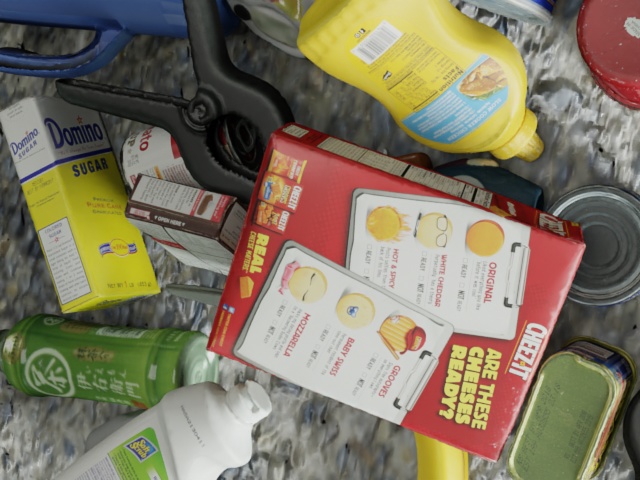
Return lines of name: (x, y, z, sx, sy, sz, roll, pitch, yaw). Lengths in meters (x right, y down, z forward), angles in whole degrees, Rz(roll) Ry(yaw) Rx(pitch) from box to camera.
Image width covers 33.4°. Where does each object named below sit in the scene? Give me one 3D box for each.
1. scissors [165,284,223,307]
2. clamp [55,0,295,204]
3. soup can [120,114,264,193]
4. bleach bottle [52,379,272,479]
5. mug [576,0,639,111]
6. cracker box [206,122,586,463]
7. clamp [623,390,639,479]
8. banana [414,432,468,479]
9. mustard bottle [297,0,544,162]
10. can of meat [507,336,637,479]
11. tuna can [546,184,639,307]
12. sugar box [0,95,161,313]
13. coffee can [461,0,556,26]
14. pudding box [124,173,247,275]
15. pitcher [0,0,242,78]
scissors: (-0.035, 0.074, 0.852, 0.202, 0.016, 0.096, -7, 82, 23)
clamp: (-0.079, -0.107, 0.777, 0.210, 0.036, 0.165, 41, 115, 5)
soup can: (-0.100, -0.067, 0.854, 0.102, 0.068, 0.068, -17, 83, 23)
bleach bottle: (-0.134, 0.193, 0.808, 0.251, 0.068, 0.102, -38, 77, 17)
mug: (0.219, -0.147, 0.704, 0.093, 0.081, 0.117, 17, 97, 23)
cracker box: (0.049, 0.032, 0.725, 0.214, 0.072, 0.164, 20, 108, 6)
clamp: (0.254, 0.158, 0.715, 0.120, 0.039, 0.171, 9, 96, 12)
banana: (0.077, 0.164, 0.793, 0.070, 0.037, 0.198, -12, 86, 26)
mustard bottle: (0.084, -0.113, 0.732, 0.191, 0.058, 0.096, 35, 126, -23)
can of meat: (0.171, 0.120, 0.725, 0.057, 0.083, 0.102, 22, 98, 22)
tuna can: (0.195, 0.004, 0.742, 0.086, 0.033, 0.086, 0, 90, 24)
sugar box: (-0.198, -0.030, 0.884, 0.048, 0.093, 0.176, -21, 82, 22)
coffee can: (0.135, -0.231, 0.730, 0.103, 0.102, 0.140, 25, 100, 22)
pudding box: (-0.085, -0.005, 0.821, 0.090, 0.113, 0.039, 13, 75, 26)
pitcher: (-0.182, -0.218, 0.861, 0.243, 0.144, 0.149, 12, 130, 20)
